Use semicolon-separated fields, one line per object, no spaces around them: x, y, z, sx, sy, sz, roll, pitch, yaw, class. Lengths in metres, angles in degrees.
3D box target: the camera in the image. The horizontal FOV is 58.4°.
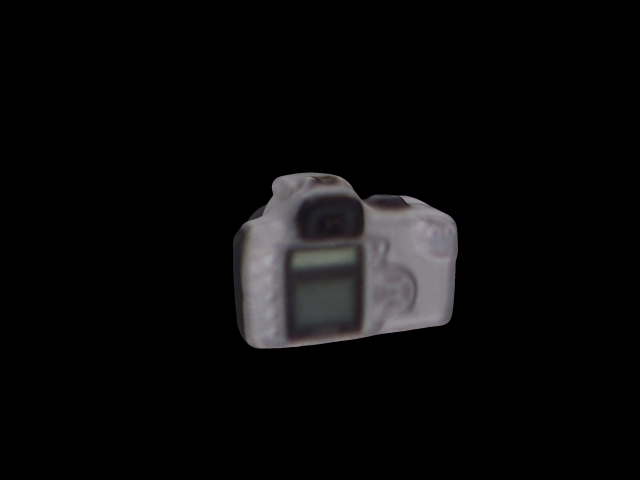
0.004;0.001;0.400;0.143;0.101;0.136;-4;12;-19;camera
